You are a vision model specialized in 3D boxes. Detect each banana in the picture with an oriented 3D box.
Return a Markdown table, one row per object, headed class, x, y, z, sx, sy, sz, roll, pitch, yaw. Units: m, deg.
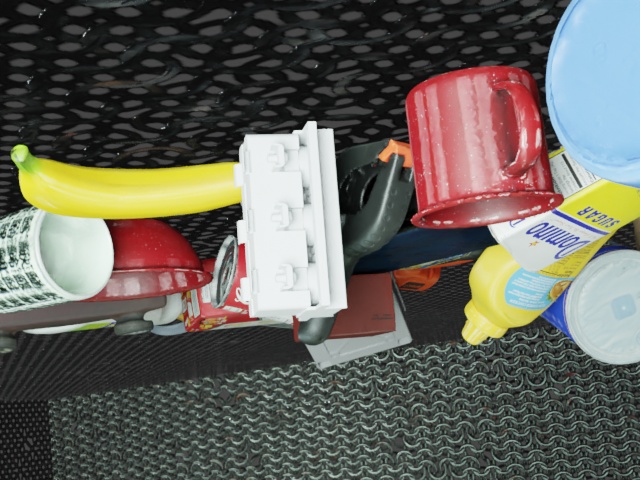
| class | x | y | z | sx | sy | sz | roll | pitch | yaw |
| --- | --- | --- | --- | --- | --- | --- | --- | --- | --- |
| banana | -0.125 | -0.036 | 0.746 | 0.197 | 0.037 | 0.070 | 0 | 168 | -32 |

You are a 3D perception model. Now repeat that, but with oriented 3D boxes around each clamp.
| class | x | y | z | sx | sy | sz | roll | pitch | yaw |
| --- | --- | --- | --- | --- | --- | --- | --- | --- | --- |
| clamp | 0.011 | -0.019 | 0.789 | 0.039 | 0.120 | 0.172 | 4 | 131 | -45 |

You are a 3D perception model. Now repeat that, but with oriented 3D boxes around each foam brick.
| class | x | y | z | sx | sy | sz | roll | pitch | yaw |
| --- | --- | --- | --- | --- | --- | --- | --- | --- | --- |
| foam brick | 0.019 | 0.058 | 0.915 | 0.078 | 0.053 | 0.051 | -1 | 171 | -24 |

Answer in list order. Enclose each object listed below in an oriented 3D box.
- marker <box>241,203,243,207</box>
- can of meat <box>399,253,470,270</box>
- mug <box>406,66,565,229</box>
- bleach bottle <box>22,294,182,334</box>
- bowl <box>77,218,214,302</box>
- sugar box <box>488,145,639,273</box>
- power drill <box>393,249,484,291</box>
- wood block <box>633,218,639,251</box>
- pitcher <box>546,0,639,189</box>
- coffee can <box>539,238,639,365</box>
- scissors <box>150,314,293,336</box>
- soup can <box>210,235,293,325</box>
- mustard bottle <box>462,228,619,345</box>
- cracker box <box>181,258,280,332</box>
| class | x | y | z | sx | sy | sz | roll | pitch | yaw |
| --- | --- | --- | --- | --- | --- | --- | --- | --- | --- |
| marker | -0.049 | -0.025 | 0.815 | 0.020 | 0.020 | 0.121 | -6 | -173 | -6 |
| can of meat | 0.088 | -0.002 | 1.029 | 0.083 | 0.057 | 0.102 | -2 | 170 | -35 |
| mug | 0.100 | -0.058 | 0.641 | 0.093 | 0.081 | 0.117 | -4 | 170 | -14 |
| bleach bottle | -0.228 | 0.071 | 1.221 | 0.103 | 0.068 | 0.250 | -11 | 172 | 26 |
| bowl | -0.178 | 0.017 | 0.960 | 0.162 | 0.055 | 0.162 | -6 | 170 | -1 |
| sugar box | 0.199 | -0.043 | 0.714 | 0.176 | 0.048 | 0.093 | -33 | 153 | 14 |
| power drill | 0.170 | 0.009 | 1.148 | 0.188 | 0.057 | 0.184 | -17 | 162 | 33 |
| wood block | 0.343 | -0.024 | 0.972 | 0.091 | 0.090 | 0.206 | -7 | 170 | 9 |
| pitcher | 0.230 | -0.061 | 0.550 | 0.242 | 0.149 | 0.145 | 5 | 165 | -36 |
| coffee can | 0.260 | 0.049 | 0.997 | 0.102 | 0.103 | 0.140 | -6 | -171 | -4 |
| scissors | -0.132 | 0.104 | 1.327 | 0.202 | 0.016 | 0.096 | 15 | -145 | 35 |
| soup can | -0.042 | 0.040 | 0.979 | 0.102 | 0.068 | 0.069 | 14 | 163 | -18 |
| mustard bottle | 0.181 | 0.016 | 0.897 | 0.096 | 0.058 | 0.192 | 9 | 125 | -43 |
| cracker box | -0.045 | 0.055 | 1.224 | 0.213 | 0.072 | 0.164 | -5 | 171 | -14 |
